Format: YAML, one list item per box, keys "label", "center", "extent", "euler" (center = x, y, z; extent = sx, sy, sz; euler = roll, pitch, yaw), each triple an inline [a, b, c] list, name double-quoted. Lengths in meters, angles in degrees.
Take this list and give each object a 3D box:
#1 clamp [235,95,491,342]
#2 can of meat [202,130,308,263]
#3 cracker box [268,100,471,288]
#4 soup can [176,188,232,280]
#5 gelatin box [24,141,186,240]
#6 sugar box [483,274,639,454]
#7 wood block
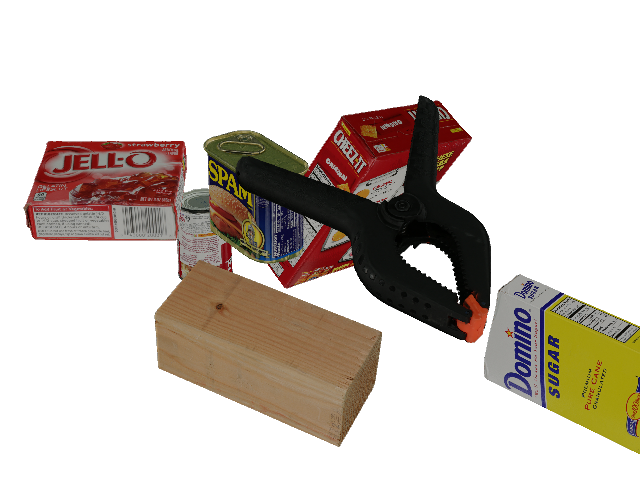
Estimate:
- label: "clamp"
  center: [0.043, -0.012, 0.736]
  extent: [0.164, 0.210, 0.036]
  euler: [-16, -38, -13]
- label: "can of meat"
  center: [-0.057, -0.037, 0.928]
  extent: [0.057, 0.084, 0.102]
  euler: [-20, 37, -32]
- label: "cracker box"
  center: [0.045, -0.053, 1.183]
  extent: [0.163, 0.072, 0.214]
  euler: [-16, -30, -44]
- label: "soup can"
  center: [-0.143, -0.005, 1.304]
  extent: [0.068, 0.102, 0.068]
  euler: [0, 26, 0]
- label: "gelatin box"
  center: [-0.129, -0.032, 0.655]
  extent: [0.089, 0.030, 0.073]
  euler: [1, 36, -1]
- label: "sugar box"
  center: [0.222, 0.105, 0.872]
  extent: [0.176, 0.093, 0.048]
  euler: [22, 33, 29]
- label: "wood block"
  center: [-0.052, 0.110, 1.067]
  extent: [0.206, 0.090, 0.090]
  euler: [21, 47, 17]
